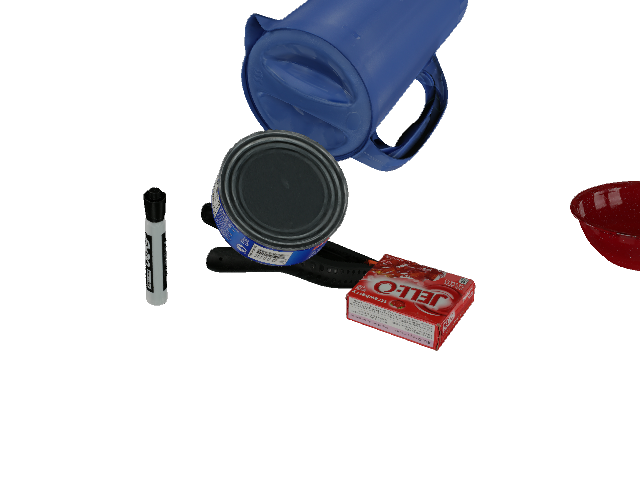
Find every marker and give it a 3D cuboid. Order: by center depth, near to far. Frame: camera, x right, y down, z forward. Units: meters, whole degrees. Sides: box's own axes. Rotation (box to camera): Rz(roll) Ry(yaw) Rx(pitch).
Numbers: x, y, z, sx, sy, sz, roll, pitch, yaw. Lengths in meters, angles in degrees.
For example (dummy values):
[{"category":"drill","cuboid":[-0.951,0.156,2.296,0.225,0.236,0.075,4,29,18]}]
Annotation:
[{"category":"marker","cuboid":[-0.141,0.006,0.913,0.020,0.121,0.020,4,39,-3]}]

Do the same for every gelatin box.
[{"category":"gelatin box","cuboid":[0.077,0.050,0.912,0.089,0.030,0.073,17,37,25]}]

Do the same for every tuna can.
[{"category":"tuna can","cuboid":[-0.027,-0.027,0.695,0.086,0.086,0.034,0,-23,-17]}]

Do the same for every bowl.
[{"category":"bowl","cuboid":[0.341,-0.011,1.107,0.162,0.055,0.162,-3,23,1]}]

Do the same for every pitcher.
[{"category":"pitcher","cuboid":[0.051,-0.181,0.997,0.145,0.149,0.242,13,43,29]}]

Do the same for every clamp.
[{"category":"clamp","cuboid":[-0.033,0.018,1.148,0.210,0.036,0.164,16,18,-6]}]
